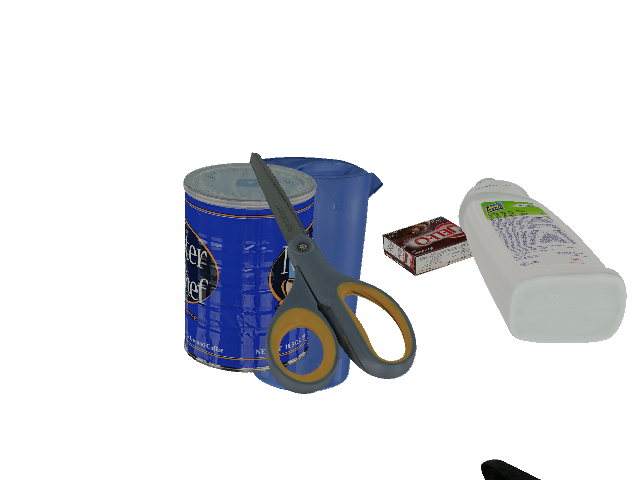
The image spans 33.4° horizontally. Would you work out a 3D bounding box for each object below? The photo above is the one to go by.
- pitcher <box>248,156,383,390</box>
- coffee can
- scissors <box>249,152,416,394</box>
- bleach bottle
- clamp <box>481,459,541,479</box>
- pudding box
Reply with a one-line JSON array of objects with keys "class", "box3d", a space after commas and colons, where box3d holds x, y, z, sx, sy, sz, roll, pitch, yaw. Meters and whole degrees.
[{"class": "pitcher", "box3d": [-0.027, 0.034, 1.147, 0.149, 0.243, 0.144, 8, 14, 22]}, {"class": "coffee can", "box3d": [-0.057, 0.019, 0.847, 0.103, 0.140, 0.103, 2, 20, -1]}, {"class": "scissors", "box3d": [-0.022, 0.021, 0.663, 0.096, 0.016, 0.202, -30, 54, -23]}, {"class": "bleach bottle", "box3d": [0.191, 0.003, 0.985, 0.102, 0.068, 0.251, -1, 26, -5]}, {"class": "clamp", "box3d": [0.211, 0.241, 0.839, 0.210, 0.036, 0.164, 0, 33, 25]}, {"class": "pudding box", "box3d": [0.164, 0.007, 1.605, 0.113, 0.039, 0.090, -19, 29, -22]}]
